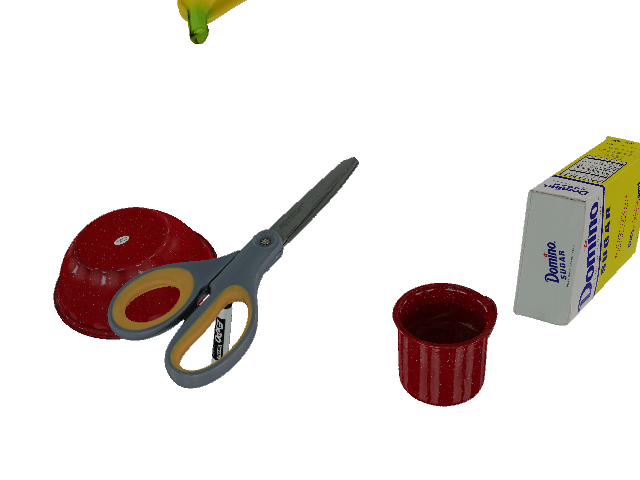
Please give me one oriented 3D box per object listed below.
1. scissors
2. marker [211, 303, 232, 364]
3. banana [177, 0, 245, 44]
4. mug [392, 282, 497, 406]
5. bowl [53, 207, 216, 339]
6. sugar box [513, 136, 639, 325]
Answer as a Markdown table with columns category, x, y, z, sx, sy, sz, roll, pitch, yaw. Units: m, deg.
| category | x | y | z | sx | sy | sz | roll | pitch | yaw |
| --- | --- | --- | --- | --- | --- | --- | --- | --- | --- |
| scissors | -0.053 | 0.006 | 0.640 | 0.096 | 0.016 | 0.201 | 12 | 46 | 16 |
| marker | -0.110 | 0.097 | 1.200 | 0.020 | 0.121 | 0.020 | 6 | 37 | -5 |
| banana | -0.016 | -0.172 | 0.665 | 0.197 | 0.070 | 0.037 | -31 | -27 | -26 |
| mug | 0.122 | 0.094 | 1.000 | 0.117 | 0.081 | 0.093 | -30 | 44 | -33 |
| bowl | -0.181 | 0.018 | 1.011 | 0.162 | 0.055 | 0.162 | -7 | 41 | 6 |
| sugar box | 0.195 | -0.011 | 0.777 | 0.048 | 0.093 | 0.176 | 14 | 24 | 25 |
